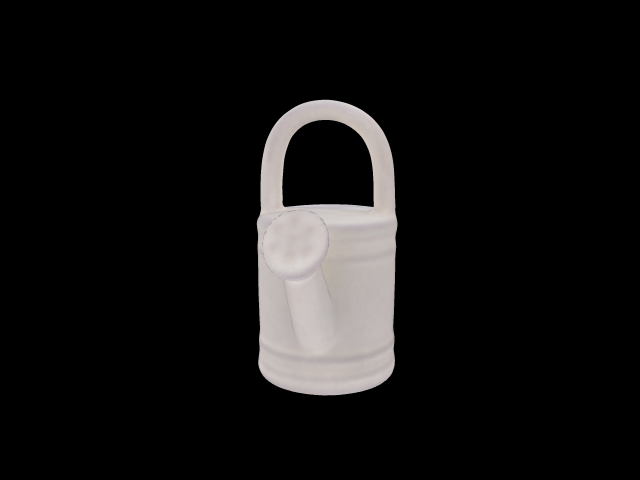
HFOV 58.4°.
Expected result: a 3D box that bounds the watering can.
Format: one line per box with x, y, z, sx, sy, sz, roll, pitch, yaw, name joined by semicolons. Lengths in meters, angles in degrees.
0.006;0.001;0.400;0.101;0.194;0.172;-2;11;-9;watering can
